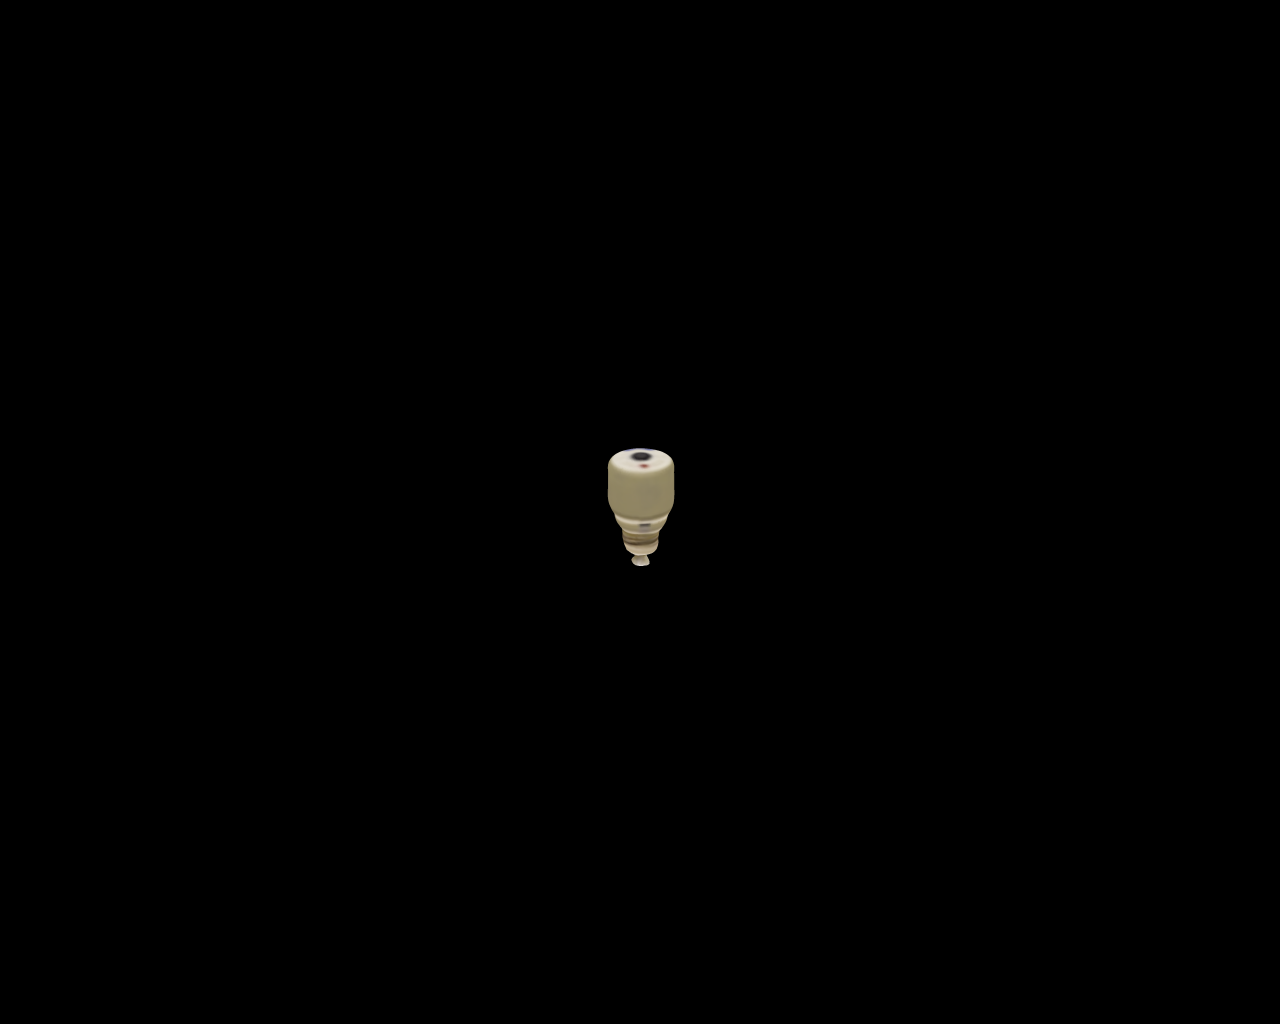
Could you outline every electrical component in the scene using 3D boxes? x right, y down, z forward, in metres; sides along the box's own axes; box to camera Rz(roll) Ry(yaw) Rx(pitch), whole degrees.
[{"bbox_3d":[0.001,-0.003,0.650,0.040,0.078,0.040,0,27,0],"label":"electrical component"}]
